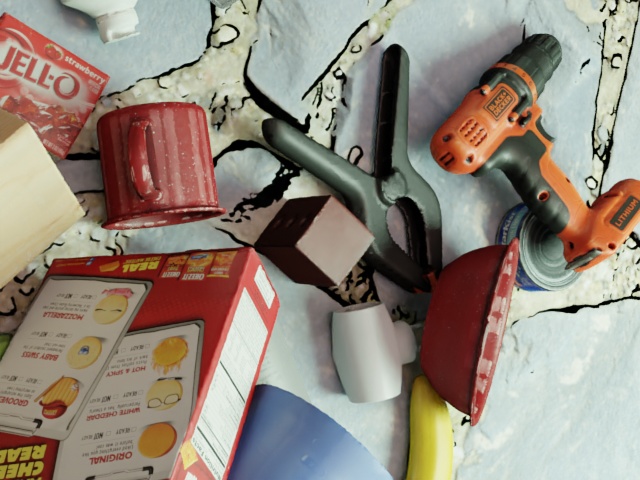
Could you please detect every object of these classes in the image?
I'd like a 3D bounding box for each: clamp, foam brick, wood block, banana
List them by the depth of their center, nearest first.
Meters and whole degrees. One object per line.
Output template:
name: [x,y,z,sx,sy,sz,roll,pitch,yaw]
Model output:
wood block: [-0.270,0.007,0.692,0.206,0.091,0.090,-45,138,-21]
foam brick: [-0.006,0.001,0.849,0.051,0.078,0.053,44,70,-21]
clamp: [0.042,-0.044,0.894,0.164,0.036,0.210,-27,103,-33]
banana: [0.077,0.215,0.906,0.069,0.037,0.197,30,75,-23]

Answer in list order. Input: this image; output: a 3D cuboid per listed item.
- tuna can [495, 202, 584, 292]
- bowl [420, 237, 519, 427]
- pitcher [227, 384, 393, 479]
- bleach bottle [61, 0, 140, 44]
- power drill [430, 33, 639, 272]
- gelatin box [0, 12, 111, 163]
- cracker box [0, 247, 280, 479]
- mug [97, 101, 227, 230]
tuna can: [0.206,0.005,0.981,0.086,0.034,0.086,1,88,-27]
bowl: [0.122,0.071,0.895,0.055,0.162,0.162,13,80,16]
pitcher: [-0.074,0.215,0.690,0.242,0.149,0.145,-47,118,-23]
bleach bottle: [-0.191,-0.266,0.773,0.102,0.068,0.251,-20,101,-17]
power drill: [0.208,-0.078,0.949,0.187,0.057,0.184,44,62,0]
gelatin box: [-0.209,-0.110,0.775,0.089,0.030,0.073,32,74,-23]
cracker box: [-0.131,0.107,0.689,0.072,0.164,0.213,64,31,-42]
mug: [-0.121,-0.055,0.775,0.093,0.117,0.081,-8,86,6]
